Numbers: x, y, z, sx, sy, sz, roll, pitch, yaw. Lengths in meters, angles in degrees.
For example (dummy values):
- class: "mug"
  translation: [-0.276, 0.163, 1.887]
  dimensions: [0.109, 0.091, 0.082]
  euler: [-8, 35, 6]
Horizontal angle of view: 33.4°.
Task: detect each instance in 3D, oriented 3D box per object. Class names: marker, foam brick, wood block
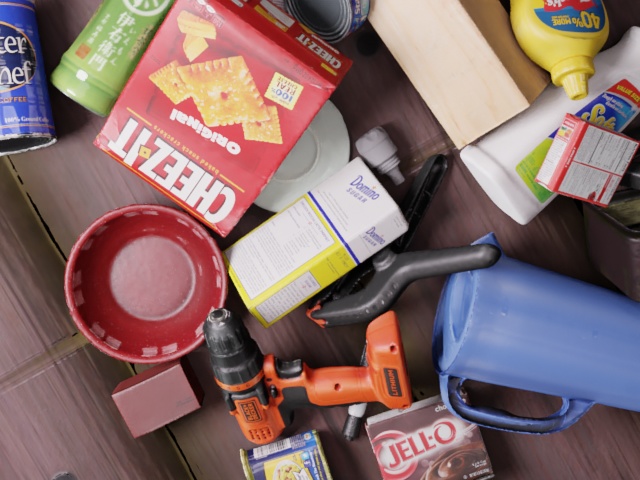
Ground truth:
- class: "marker"
  translation: [0.046, 0.152, 1.116]
  dimensions: [0.020, 0.020, 0.121]
  euler: [15, 94, -4]
- class: "foam brick"
  translation: [-0.164, 0.159, 1.092]
  dimensions: [0.078, 0.051, 0.053]
  euler: [-25, 97, 0]
- class: "wood block"
  translation: [0.123, -0.206, 1.038]
  dimensions: [0.090, 0.090, 0.206]
  euler: [-32, 97, 34]

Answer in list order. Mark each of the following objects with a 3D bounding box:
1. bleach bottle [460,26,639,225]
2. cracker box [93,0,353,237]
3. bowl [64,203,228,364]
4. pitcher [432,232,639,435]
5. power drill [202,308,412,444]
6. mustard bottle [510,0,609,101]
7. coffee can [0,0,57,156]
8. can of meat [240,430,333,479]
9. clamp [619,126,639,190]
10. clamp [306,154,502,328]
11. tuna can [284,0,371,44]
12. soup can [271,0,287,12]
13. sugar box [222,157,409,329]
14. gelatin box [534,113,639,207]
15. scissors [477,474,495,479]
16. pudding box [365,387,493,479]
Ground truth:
- class: "bleach bottle"
  translation: [0.263, -0.134, 1.067]
  dimensions: [0.251, 0.068, 0.102]
  euler: [-43, 130, 0]
- class: "cracker box"
  translation: [-0.096, -0.128, 1.010]
  dimensions: [0.164, 0.072, 0.214]
  euler: [36, 125, -5]
- class: "bowl"
  translation: [-0.173, 0.042, 1.079]
  dimensions: [0.162, 0.055, 0.162]
  euler: [0, 95, -2]
- class: "pitcher"
  translation: [0.239, 0.107, 1.069]
  dimensions: [0.242, 0.145, 0.149]
  euler: [15, 129, -7]
- class: "power drill"
  translation: [-0.010, 0.122, 1.045]
  dimensions: [0.188, 0.057, 0.184]
  euler: [-9, 134, 8]
- class: "mustard bottle"
  translation: [0.230, -0.225, 1.036]
  dimensions: [0.096, 0.058, 0.191]
  euler: [-2, 72, -22]
- class: "coffee can"
  translation: [-0.315, -0.157, 1.024]
  dimensions: [0.103, 0.103, 0.140]
  euler: [-10, 89, -2]
- class: "can of meat"
  translation: [-0.028, 0.255, 1.104]
  dimensions: [0.084, 0.057, 0.102]
  euler: [-17, 96, -3]
- class: "clamp"
  translation: [0.370, -0.084, 1.074]
  dimensions: [0.171, 0.120, 0.039]
  euler: [-22, 134, 3]
- class: "clamp"
  translation: [0.072, 0.012, 1.071]
  dimensions: [0.210, 0.164, 0.036]
  euler: [-34, 130, 20]
- class: "tuna can"
  translation: [0.006, -0.232, 1.015]
  dimensions: [0.033, 0.086, 0.086]
  euler: [-39, 97, -35]
- class: "soup can"
  translation: [-0.065, -0.219, 1.054]
  dimensions: [0.068, 0.068, 0.102]
  euler: [1, 95, -3]
- class: "sugar box"
  translation: [-0.007, 0.002, 1.064]
  dimensions: [0.176, 0.093, 0.048]
  euler: [-33, 136, 0]
- class: "gelatin box"
  translation: [0.260, -0.077, 1.038]
  dimensions: [0.089, 0.030, 0.073]
  euler: [12, 109, -36]
- class: "scissors"
  translation: [0.073, 0.275, 1.082]
  dimensions: [0.202, 0.096, 0.016]
  euler: [-32, 59, 21]
- class: "pudding box"
  translation: [0.113, 0.215, 1.115]
  dimensions: [0.113, 0.039, 0.090]
  euler: [-19, 96, 0]
